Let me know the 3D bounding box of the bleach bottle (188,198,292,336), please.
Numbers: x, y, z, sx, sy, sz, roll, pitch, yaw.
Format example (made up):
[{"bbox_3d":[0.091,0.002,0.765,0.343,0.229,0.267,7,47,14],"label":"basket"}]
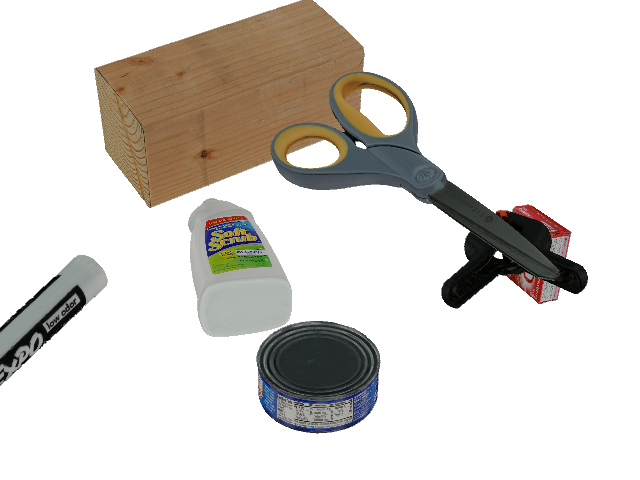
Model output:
[{"bbox_3d":[-0.108,0.016,1.199,0.102,0.068,0.251,-6,27,-15],"label":"bleach bottle"}]

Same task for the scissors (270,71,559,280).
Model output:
[{"bbox_3d":[0.037,-0.027,0.571,0.096,0.016,0.202,-25,45,-3],"label":"scissors"}]

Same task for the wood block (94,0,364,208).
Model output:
[{"bbox_3d":[-0.074,-0.120,0.904,0.205,0.091,0.090,-24,52,-24],"label":"wood block"}]

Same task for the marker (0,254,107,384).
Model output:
[{"bbox_3d":[-0.133,0.049,0.441,0.020,0.020,0.121,0,36,39],"label":"marker"}]

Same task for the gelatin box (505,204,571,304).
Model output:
[{"bbox_3d":[0.240,0.014,1.196,0.030,0.089,0.073,-10,31,-24],"label":"gelatin box"}]

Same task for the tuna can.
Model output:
[{"bbox_3d":[-0.001,0.095,0.744,0.086,0.034,0.086,0,32,0],"label":"tuna can"}]

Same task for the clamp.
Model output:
[{"bbox_3d":[0.178,0.013,0.952,0.120,0.039,0.171,1,25,15],"label":"clamp"}]
